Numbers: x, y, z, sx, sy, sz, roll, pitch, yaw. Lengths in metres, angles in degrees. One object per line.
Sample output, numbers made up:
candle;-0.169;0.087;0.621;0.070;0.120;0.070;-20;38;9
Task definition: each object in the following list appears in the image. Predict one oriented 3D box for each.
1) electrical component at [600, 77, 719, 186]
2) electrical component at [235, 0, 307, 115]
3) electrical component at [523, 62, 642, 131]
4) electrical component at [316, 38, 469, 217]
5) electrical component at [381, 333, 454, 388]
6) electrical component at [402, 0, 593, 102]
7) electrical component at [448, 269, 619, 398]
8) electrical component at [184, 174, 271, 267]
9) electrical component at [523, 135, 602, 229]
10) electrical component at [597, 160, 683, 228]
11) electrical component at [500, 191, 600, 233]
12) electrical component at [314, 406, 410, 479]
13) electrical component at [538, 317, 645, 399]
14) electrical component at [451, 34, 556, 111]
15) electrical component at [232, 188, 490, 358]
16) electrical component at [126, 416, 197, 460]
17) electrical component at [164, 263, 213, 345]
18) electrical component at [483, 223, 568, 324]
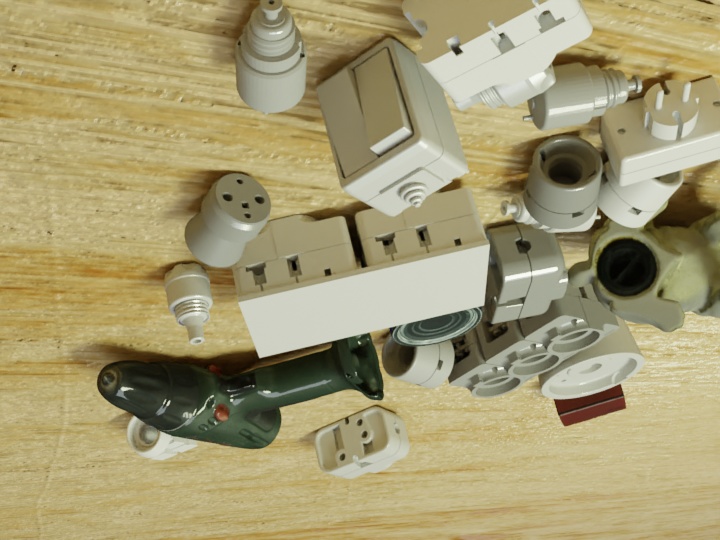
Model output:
electrical component;0.216;-0.106;0.749;0.083;0.047;0.075;-16;153;3
electrical component;-0.049;-0.122;0.599;0.040;0.040;0.078;-9;153;-10
electrical component;0.145;-0.116;0.704;0.078;0.040;0.040;-10;153;-7
electrical component;0.018;-0.081;0.647;0.062;0.096;0.061;-30;148;26
electrical component;0.054;0.082;1.023;0.047;0.055;0.055;17;140;-40
electrical component;0.079;-0.141;0.612;0.089;0.050;0.056;-25;151;19
electrical component;0.159;0.063;1.028;0.089;0.061;0.150;12;143;-41
electrical component;-0.091;-0.034;0.741;0.045;0.045;0.055;4;148;-31
electrical component;0.150;-0.065;0.789;0.055;0.055;0.047;-12;149;-4
electrical component;0.210;-0.068;0.814;0.055;0.055;0.047;3;145;-30
electrical component;0.146;-0.049;0.832;0.078;0.040;0.040;-3;151;-20
electrical component;0.005;0.197;1.217;0.095;0.053;0.059;-26;151;21
electrical component;0.229;0.082;1.100;0.108;0.060;0.108;-11;153;-6
electrical component;0.086;-0.120;0.665;0.062;0.043;0.043;-25;151;23
electrical component;0.000;0.000;0.833;0.186;0.060;0.105;-13;153;-3
electrical component;-0.198;0.162;1.063;0.066;0.048;0.055;-24;159;18
electrical component;-0.129;0.027;0.820;0.035;0.061;0.035;-12;153;-6
electrical component;0.137;0.001;0.909;0.059;0.053;0.095;-11;153;-7
